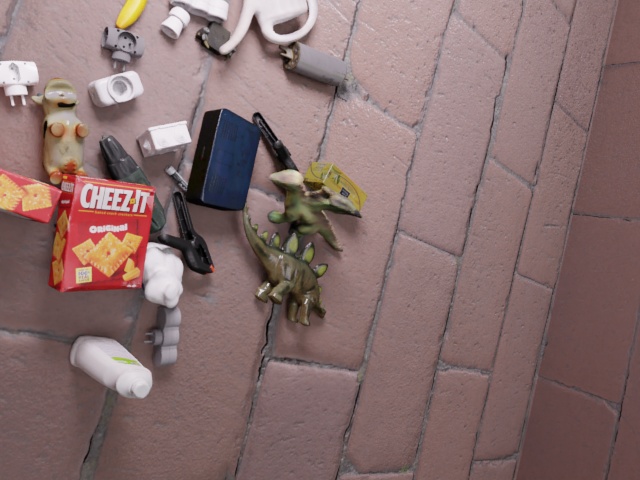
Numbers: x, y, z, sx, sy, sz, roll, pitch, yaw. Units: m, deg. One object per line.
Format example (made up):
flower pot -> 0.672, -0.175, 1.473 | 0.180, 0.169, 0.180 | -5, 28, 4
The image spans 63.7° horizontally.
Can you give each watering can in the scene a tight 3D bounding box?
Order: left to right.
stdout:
watering can -> -0.133, -0.584, 1.252 | 0.353, 0.104, 0.221 | -35, 116, -38

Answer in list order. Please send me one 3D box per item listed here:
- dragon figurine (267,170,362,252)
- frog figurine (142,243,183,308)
dragon figurine -> 0.004, -0.068, 1.356 | 0.405, 0.242, 0.124 | 35, 70, -36
frog figurine -> -0.344, 0.075, 1.124 | 0.124, 0.160, 0.135 | -36, 118, -32
